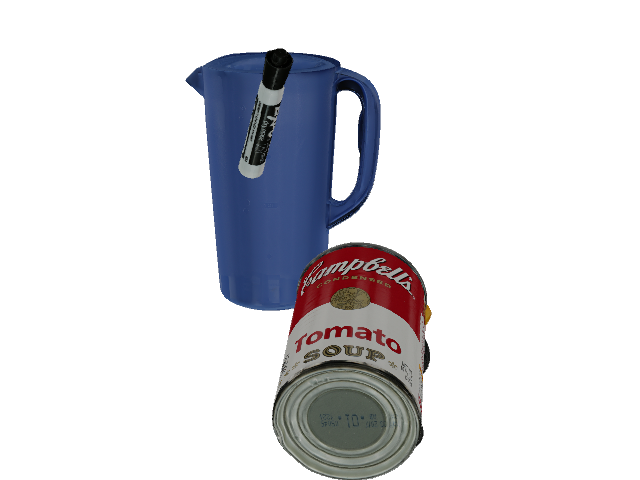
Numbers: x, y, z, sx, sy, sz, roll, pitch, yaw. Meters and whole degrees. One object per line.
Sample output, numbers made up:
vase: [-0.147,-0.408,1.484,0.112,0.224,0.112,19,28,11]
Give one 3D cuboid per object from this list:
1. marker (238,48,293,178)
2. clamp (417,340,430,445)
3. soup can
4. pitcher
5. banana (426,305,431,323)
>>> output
marker: [-0.039,-0.088,0.749,0.020,0.020,0.121,0,-36,-15]
clamp: [0.071,0.138,1.062,0.120,0.039,0.171,18,48,23]
soup can: [0.016,0.056,0.510,0.068,0.068,0.102,0,31,7]
pitcher: [-0.037,-0.060,1.041,0.144,0.243,0.149,-13,22,-33]
banana: [0.046,0.104,0.861,0.069,0.037,0.197,20,33,0]
